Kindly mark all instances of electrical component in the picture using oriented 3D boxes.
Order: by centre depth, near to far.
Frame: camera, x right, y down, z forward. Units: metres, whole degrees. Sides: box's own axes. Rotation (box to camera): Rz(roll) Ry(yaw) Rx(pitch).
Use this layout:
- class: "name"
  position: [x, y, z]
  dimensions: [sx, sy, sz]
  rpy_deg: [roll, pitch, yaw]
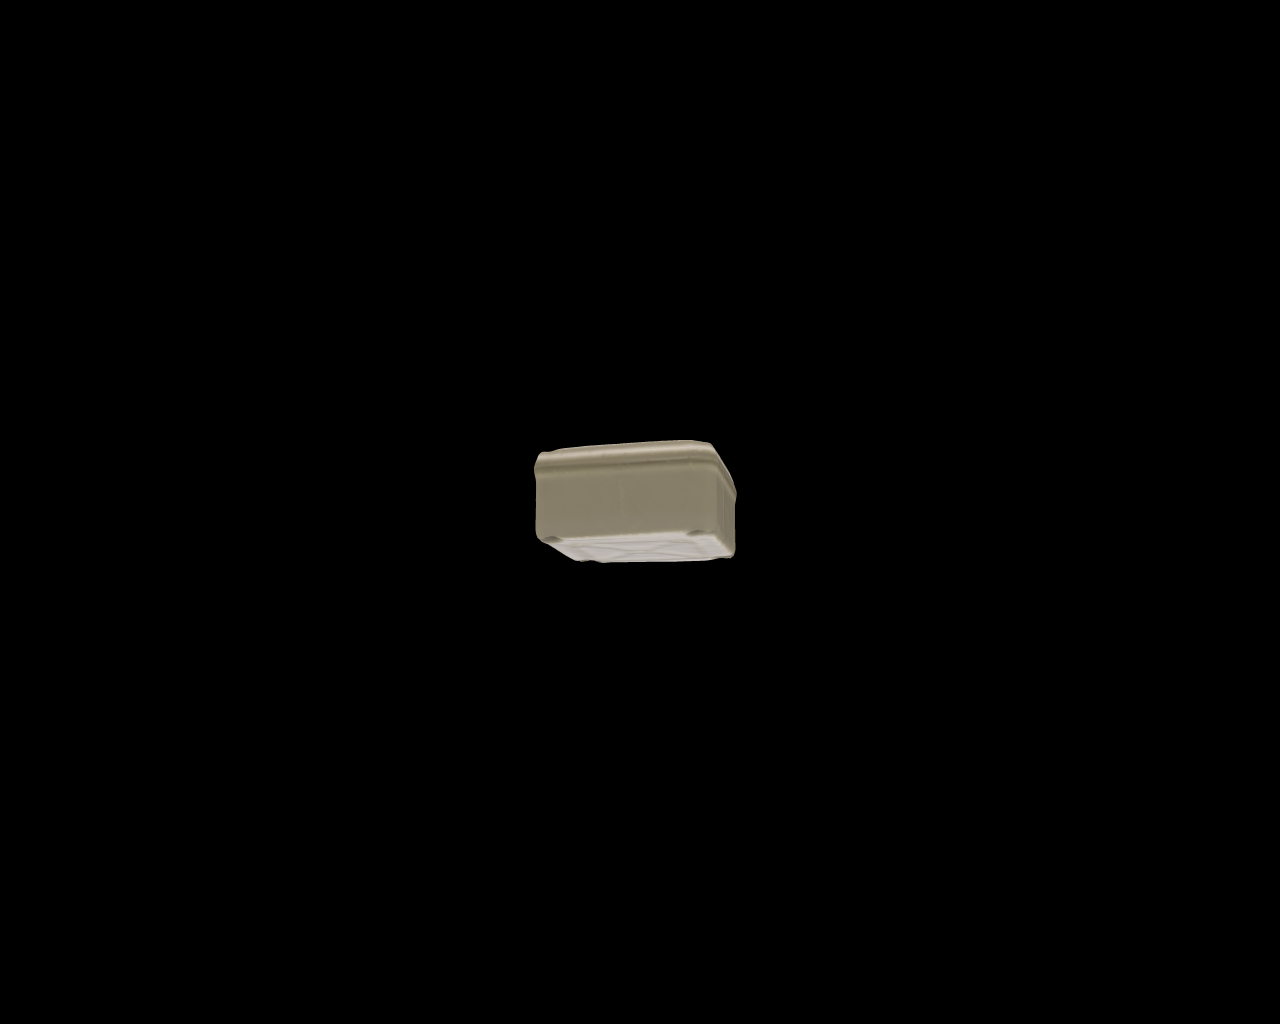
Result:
- class: "electrical component"
  position: [0.001, -0.003, 0.650]
  dimensions: [0.109, 0.056, 0.108]
  rpy_deg: [-2, -11, 12]
